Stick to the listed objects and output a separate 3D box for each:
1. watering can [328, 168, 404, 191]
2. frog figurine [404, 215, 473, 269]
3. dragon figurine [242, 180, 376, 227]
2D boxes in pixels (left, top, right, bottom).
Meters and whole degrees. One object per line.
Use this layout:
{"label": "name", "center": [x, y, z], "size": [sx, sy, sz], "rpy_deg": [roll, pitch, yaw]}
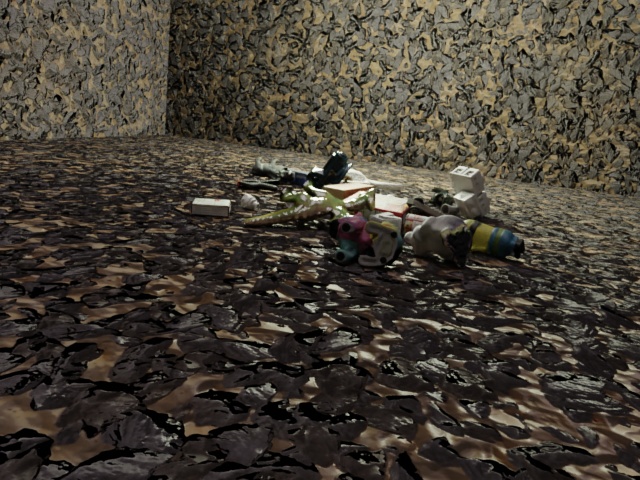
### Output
{"label": "watering can", "center": [0.165, -0.245, 2.194], "size": [0.347, 0.103, 0.227], "rpy_deg": [4, 13, -9]}
{"label": "frog figurine", "center": [0.303, -0.004, 1.317], "size": [0.136, 0.124, 0.160], "rpy_deg": [36, -12, -28]}
{"label": "dragon figurine", "center": [0.005, -0.075, 1.495], "size": [0.415, 0.120, 0.245], "rpy_deg": [-27, 35, -36]}
